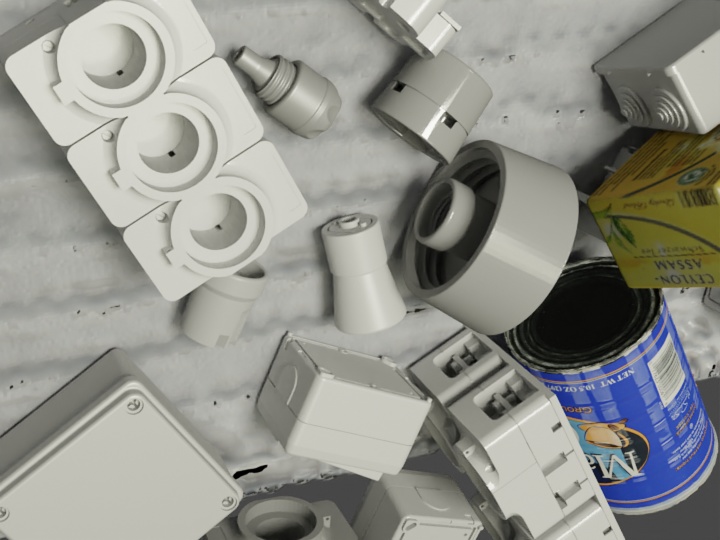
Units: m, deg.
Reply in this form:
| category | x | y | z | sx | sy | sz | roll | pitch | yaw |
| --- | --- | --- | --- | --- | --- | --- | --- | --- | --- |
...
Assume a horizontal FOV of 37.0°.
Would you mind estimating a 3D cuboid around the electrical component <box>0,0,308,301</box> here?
| category | x | y | z | sx | sy | sz | roll | pitch | yaw |
| --- | --- | --- | --- | --- | --- | --- | --- | --- | --- |
| electrical component | -0.103 | -0.070 | 0.547 | 0.089 | 0.062 | 0.150 | -34 | 121 | -8 |

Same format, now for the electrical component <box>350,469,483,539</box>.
| category | x | y | z | sx | sy | sz | roll | pitch | yaw |
| --- | --- | --- | --- | --- | --- | --- | --- | --- | --- |
| electrical component | 0.027 | 0.184 | 0.718 | 0.062 | 0.061 | 0.096 | 12 | 114 | -28 |

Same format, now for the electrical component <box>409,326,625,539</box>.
| category | x | y | z | sx | sy | sz | roll | pitch | yaw |
| --- | --- | --- | --- | --- | --- | --- | --- | --- | --- |
| electrical component | 0.107 | 0.139 | 0.705 | 0.060 | 0.105 | 0.186 | -34 | 121 | -8 |

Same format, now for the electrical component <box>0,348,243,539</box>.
| category | x | y | z | sx | sy | sz | roll | pitch | yaw |
| --- | --- | --- | --- | --- | --- | --- | --- | --- | --- |
| electrical component | -0.143 | 0.121 | 0.613 | 0.109 | 0.056 | 0.108 | -39 | 121 | -5 |

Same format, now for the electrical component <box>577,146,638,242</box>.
| category | x | y | z | sx | sy | sz | roll | pitch | yaw |
| --- | --- | --- | --- | --- | --- | --- | --- | --- | --- |
| electrical component | 0.180 | -0.042 | 0.699 | 0.081 | 0.042 | 0.063 | 25 | 98 | -31 |

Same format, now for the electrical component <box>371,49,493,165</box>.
| category | x | y | z | sx | sy | sz | roll | pitch | yaw |
| --- | --- | --- | --- | --- | --- | --- | --- | --- | --- |
| electrical component | 0.042 | -0.094 | 0.607 | 0.055 | 0.055 | 0.047 | 36 | 90 | -32 |

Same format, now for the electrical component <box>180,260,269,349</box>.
| category | x | y | z | sx | sy | sz | roll | pitch | yaw |
| --- | --- | --- | --- | --- | --- | --- | --- | --- | --- |
| electrical component | -0.078 | 0.016 | 0.609 | 0.040 | 0.040 | 0.046 | 14 | 110 | -28 |

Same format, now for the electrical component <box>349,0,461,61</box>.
| category | x | y | z | sx | sy | sz | roll | pitch | yaw |
| --- | --- | --- | --- | --- | --- | --- | --- | --- | --- |
| electrical component | 0.027 | -0.159 | 0.569 | 0.078 | 0.058 | 0.057 | 39 | 89 | -10 |

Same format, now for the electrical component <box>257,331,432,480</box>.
| category | x | y | z | sx | sy | sz | roll | pitch | yaw |
| --- | --- | --- | --- | --- | --- | --- | --- | --- | --- |
| electrical component | -0.006 | 0.086 | 0.657 | 0.096 | 0.062 | 0.061 | 17 | 103 | -29 |

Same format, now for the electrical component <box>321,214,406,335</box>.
| category | x | y | z | sx | sy | sz | roll | pitch | yaw |
| --- | --- | --- | --- | --- | --- | --- | --- | --- | --- |
| electrical component | 0.000 | 0.000 | 0.636 | 0.044 | 0.044 | 0.065 | -19 | 113 | -16 |

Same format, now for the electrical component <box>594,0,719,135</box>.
| category | x | y | z | sx | sy | sz | roll | pitch | yaw |
| --- | --- | --- | --- | --- | --- | --- | --- | --- | --- |
| electrical component | 0.204 | -0.125 | 0.643 | 0.100 | 0.100 | 0.048 | -36 | 108 | -7 |

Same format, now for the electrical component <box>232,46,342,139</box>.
| category | x | y | z | sx | sy | sz | roll | pitch | yaw |
| --- | --- | --- | --- | --- | --- | --- | --- | --- | --- |
| electrical component | -0.041 | -0.099 | 0.579 | 0.061 | 0.035 | 0.035 | 33 | 95 | -29 |

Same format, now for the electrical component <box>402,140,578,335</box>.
| category | x | y | z | sx | sy | sz | roll | pitch | yaw |
| --- | --- | --- | --- | --- | --- | --- | --- | --- | --- |
| electrical component | 0.067 | -0.023 | 0.620 | 0.060 | 0.108 | 0.108 | 24 | 100 | -24 |

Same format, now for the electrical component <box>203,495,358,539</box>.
| category | x | y | z | sx | sy | sz | roll | pitch | yaw |
| --- | --- | --- | --- | --- | --- | --- | --- | --- | --- |
| electrical component | -0.051 | 0.182 | 0.684 | 0.089 | 0.050 | 0.055 | -5 | 114 | -23 |

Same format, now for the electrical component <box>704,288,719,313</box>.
| category | x | y | z | sx | sy | sz | roll | pitch | yaw |
| --- | --- | --- | --- | --- | --- | --- | --- | --- | --- |
| electrical component | 0.289 | -0.007 | 0.751 | 0.061 | 0.062 | 0.096 | 3 | 110 | -25 |
